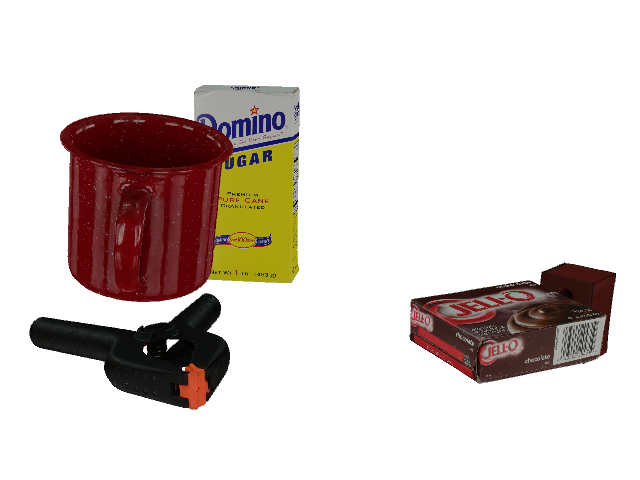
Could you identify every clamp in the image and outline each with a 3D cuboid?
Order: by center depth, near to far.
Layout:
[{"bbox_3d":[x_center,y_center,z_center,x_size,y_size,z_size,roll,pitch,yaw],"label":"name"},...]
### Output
[{"bbox_3d":[-0.121,0.082,0.841,0.164,0.036,0.210,-11,15,-30],"label":"clamp"}]

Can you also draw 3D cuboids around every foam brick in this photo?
[{"bbox_3d":[0.230,0.065,0.968,0.053,0.078,0.051,13,18,35],"label":"foam brick"}]

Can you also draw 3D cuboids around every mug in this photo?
[{"bbox_3d":[-0.097,-0.013,0.583,0.093,0.081,0.117,5,24,-7],"label":"mug"}]

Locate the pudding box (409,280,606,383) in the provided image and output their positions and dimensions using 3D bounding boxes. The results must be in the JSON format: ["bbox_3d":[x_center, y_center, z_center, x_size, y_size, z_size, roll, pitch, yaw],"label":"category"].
[{"bbox_3d":[0.135,0.064,0.777,0.113,0.039,0.090,-5,18,-27],"label":"pudding box"}]

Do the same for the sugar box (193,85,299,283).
[{"bbox_3d":[-0.067,-0.052,0.975,0.093,0.176,0.048,2,16,7],"label":"sugar box"}]
